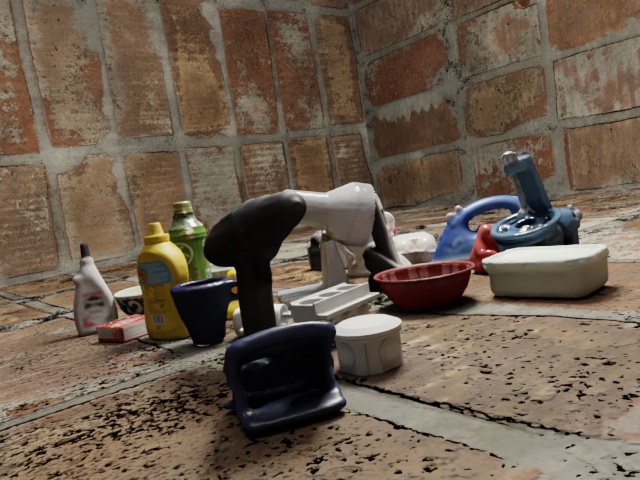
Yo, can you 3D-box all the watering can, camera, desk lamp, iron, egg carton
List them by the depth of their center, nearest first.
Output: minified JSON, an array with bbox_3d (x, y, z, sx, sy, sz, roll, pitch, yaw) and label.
[{"bbox_3d":[0.010,0.004,1.066,0.203,0.213,0.117,-10,5,-12],"label":"desk lamp"},{"bbox_3d":[0.353,-0.026,1.217,0.258,0.141,0.118,-9,5,-2],"label":"iron"},{"bbox_3d":[0.103,-0.021,1.303,0.100,0.194,0.173,-6,6,25],"label":"watering can"},{"bbox_3d":[0.214,0.023,1.318,0.107,0.069,0.150,-9,5,0],"label":"egg carton"},{"bbox_3d":[0.052,0.018,1.484,0.137,0.101,0.142,-12,6,-34],"label":"camera"}]

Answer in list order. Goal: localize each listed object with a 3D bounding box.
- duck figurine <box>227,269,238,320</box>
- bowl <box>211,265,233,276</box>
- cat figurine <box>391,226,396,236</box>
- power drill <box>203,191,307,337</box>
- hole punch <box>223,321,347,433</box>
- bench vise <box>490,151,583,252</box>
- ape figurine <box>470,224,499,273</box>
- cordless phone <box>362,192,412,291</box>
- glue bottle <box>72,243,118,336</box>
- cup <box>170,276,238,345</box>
[{"bbox_3d":[-0.142,0.093,1.055,0.105,0.086,0.077,-12,6,-33],"label":"duck figurine"},{"bbox_3d":[-0.210,0.091,1.266,0.167,0.075,0.167,-9,5,1],"label":"bowl"},{"bbox_3d":[0.149,-0.005,1.475,0.128,0.118,0.067,-12,6,-30],"label":"cat figurine"},{"bbox_3d":[-0.072,0.050,0.713,0.076,0.208,0.228,-12,6,-35],"label":"power drill"},{"bbox_3d":[-0.040,0.119,0.545,0.109,0.091,0.101,-10,5,-17],"label":"hole punch"},{"bbox_3d":[0.376,-0.052,1.016,0.121,0.220,0.208,-4,7,42],"label":"bench vise"},{"bbox_3d":[0.321,0.015,1.092,0.075,0.092,0.078,-4,7,45],"label":"ape figurine"},{"bbox_3d":[0.127,-0.004,1.110,0.094,0.185,0.148,-8,5,10],"label":"cordless phone"},{"bbox_3d":[-0.436,0.091,1.089,0.078,0.173,0.037,-11,6,-26],"label":"glue bottle"},{"bbox_3d":[-0.161,0.108,0.870,0.117,0.095,0.092,-9,5,2],"label":"cup"}]
